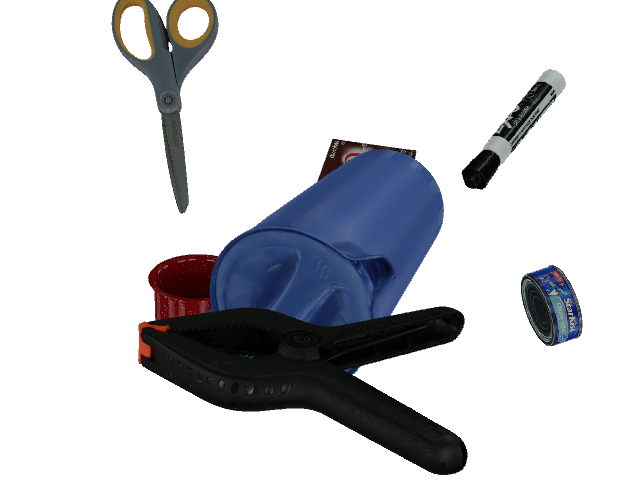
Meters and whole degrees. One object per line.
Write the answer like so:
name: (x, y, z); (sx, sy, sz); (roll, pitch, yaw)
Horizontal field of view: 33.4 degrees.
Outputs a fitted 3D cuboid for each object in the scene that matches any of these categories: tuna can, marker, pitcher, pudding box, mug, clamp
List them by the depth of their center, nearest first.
clamp: (-0.006, 0.072, 0.659); (0.210, 0.036, 0.164); (10, 24, 10)
marker: (0.134, -0.076, 0.738); (0.020, 0.020, 0.121); (0, 41, 49)
pitcher: (0.010, 0.013, 0.887); (0.149, 0.145, 0.242); (22, 29, 14)
mug: (-0.111, 0.074, 1.028); (0.093, 0.081, 0.117); (-22, 36, -40)
pudding box: (0.044, -0.053, 1.071); (0.090, 0.039, 0.113); (9, 37, 7)
tuna can: (0.255, 0.073, 1.182); (0.033, 0.086, 0.086); (-17, 3, -9)

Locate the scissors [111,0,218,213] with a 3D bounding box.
scissors: (-0.107, -0.124, 0.864); (0.096, 0.202, 0.016); (-24, -19, -8)
